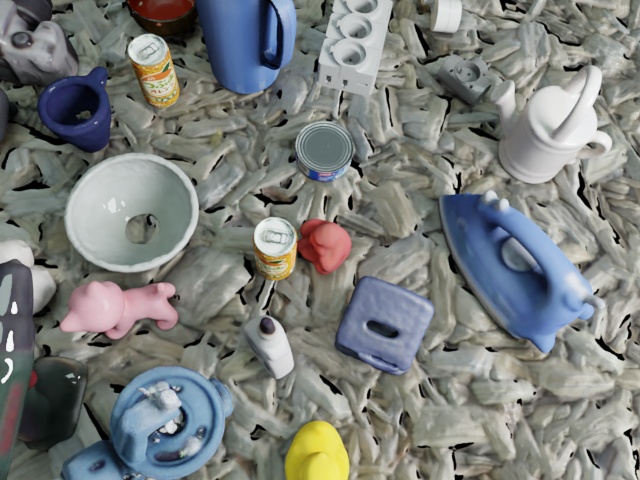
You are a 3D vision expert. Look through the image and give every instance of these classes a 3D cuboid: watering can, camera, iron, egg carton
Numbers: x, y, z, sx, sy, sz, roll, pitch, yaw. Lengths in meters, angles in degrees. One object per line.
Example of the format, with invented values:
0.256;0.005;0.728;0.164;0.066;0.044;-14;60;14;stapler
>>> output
0.322;-0.166;0.798;0.173;0.194;0.101;3;69;-4;watering can
-0.430;-0.310;0.835;0.143;0.101;0.137;11;69;-1;camera
0.257;0.013;0.754;0.119;0.141;0.258;-34;76;-16;iron
-0.413;0.072;0.712;0.150;0.069;0.107;-39;77;-17;egg carton

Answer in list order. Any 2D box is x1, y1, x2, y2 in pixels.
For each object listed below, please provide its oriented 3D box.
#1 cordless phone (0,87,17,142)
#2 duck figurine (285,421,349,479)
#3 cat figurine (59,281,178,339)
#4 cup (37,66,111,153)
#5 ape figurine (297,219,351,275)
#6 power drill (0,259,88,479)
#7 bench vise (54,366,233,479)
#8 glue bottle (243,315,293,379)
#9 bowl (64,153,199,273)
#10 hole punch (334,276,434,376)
-0.501;-0.209;0.747;0.147;0.185;0.094;19;69;2;cordless phone
-0.001;0.265;0.668;0.077;0.086;0.104;3;69;-3;duck figurine
-0.245;0.077;0.699;0.128;0.118;0.067;-13;71;-10;cat figurine
-0.324;-0.176;0.798;0.091;0.095;0.118;23;69;4;cup
0.007;0.003;0.762;0.076;0.092;0.078;-4;70;-6;ape figurine
-0.323;0.156;0.614;0.075;0.208;0.229;6;69;-2;power drill
-0.186;0.217;0.597;0.121;0.220;0.208;38;71;9;bench vise
-0.060;0.116;0.671;0.037;0.173;0.078;-33;75;-15;glue bottle
-0.242;-0.027;0.761;0.167;0.075;0.167;2;70;-4;bowl
0.081;0.111;0.729;0.108;0.091;0.101;22;69;3;hole punch
